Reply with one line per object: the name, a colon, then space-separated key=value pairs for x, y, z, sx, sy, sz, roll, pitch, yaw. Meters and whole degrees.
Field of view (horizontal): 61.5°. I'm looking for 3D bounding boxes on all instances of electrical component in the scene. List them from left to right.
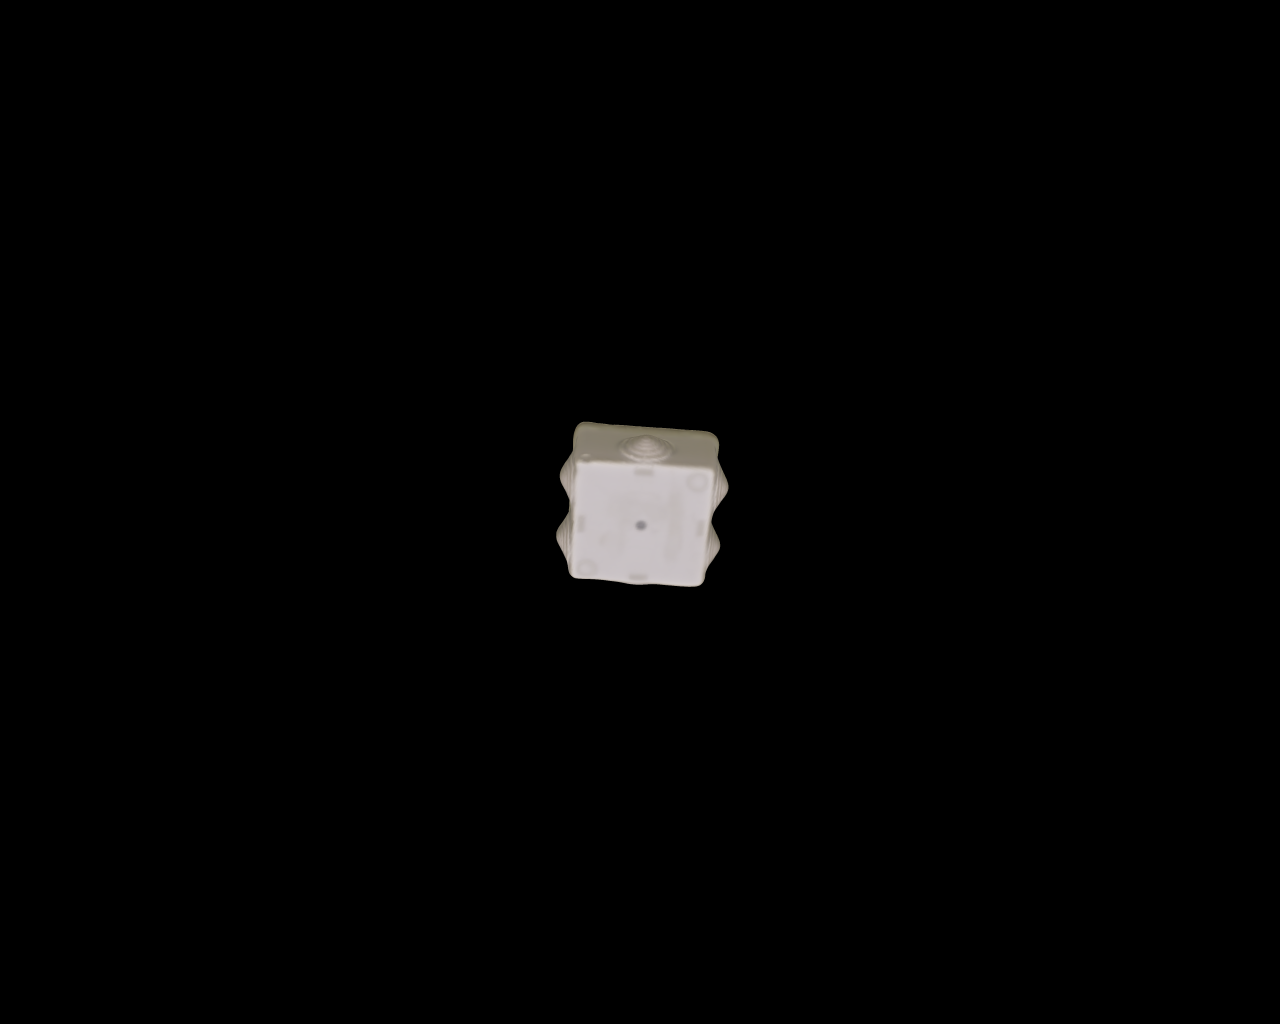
electrical component: x=0.001 y=-0.003 z=0.650 sx=0.100 sy=0.099 sz=0.048 roll=4 pitch=28 yaw=-2
